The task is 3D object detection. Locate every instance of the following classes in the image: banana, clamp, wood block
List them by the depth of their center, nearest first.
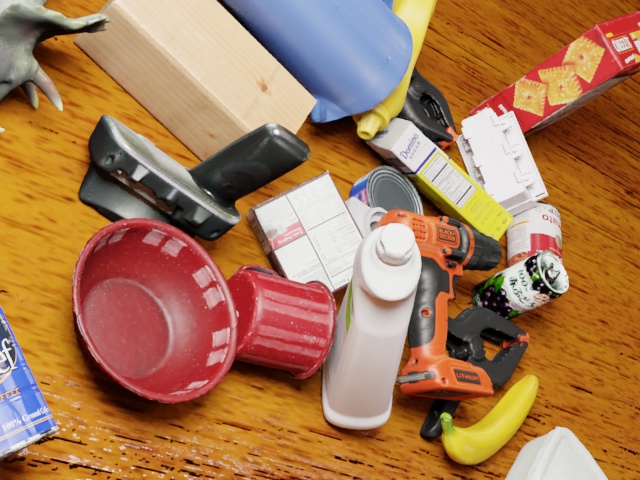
[{"bbox_3d":[-0.116,-0.161,1.015,0.206,0.090,0.090,43,54,-18],"label":"wood block"},{"bbox_3d":[0.182,0.197,1.138,0.037,0.070,0.197,27,23,30],"label":"banana"},{"bbox_3d":[0.159,0.132,1.168,0.209,0.036,0.164,5,68,-41],"label":"clamp"},{"bbox_3d":[0.109,-0.189,1.296,0.171,0.039,0.120,45,54,-16],"label":"clamp"}]

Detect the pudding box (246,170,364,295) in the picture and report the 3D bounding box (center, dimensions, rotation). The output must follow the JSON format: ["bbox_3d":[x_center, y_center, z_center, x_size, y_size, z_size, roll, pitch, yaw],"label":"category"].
[{"bbox_3d":[-0.007,0.001,1.048,0.090,0.039,0.113,-27,89,-14],"label":"pudding box"}]

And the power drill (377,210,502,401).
[{"bbox_3d":[0.133,0.068,1.099,0.184,0.057,0.187,12,67,-43],"label":"power drill"}]

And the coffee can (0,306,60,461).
[{"bbox_3d":[-0.257,0.092,0.737,0.102,0.103,0.140,-22,85,-48],"label":"coffee can"}]

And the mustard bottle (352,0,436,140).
[{"bbox_3d":[0.075,-0.193,1.189,0.058,0.096,0.191,26,61,-15],"label":"mustard bottle"}]

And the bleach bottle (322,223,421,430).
[{"bbox_3d":[0.048,0.073,0.940,0.068,0.251,0.102,4,57,-5],"label":"bleach bottle"}]

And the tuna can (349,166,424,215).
[{"bbox_3d":[0.073,-0.037,1.181,0.086,0.034,0.086,22,54,-34],"label":"tuna can"}]

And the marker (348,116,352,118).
[{"bbox_3d":[0.050,-0.144,1.230,0.120,0.020,0.020,20,55,-36],"label":"marker"}]

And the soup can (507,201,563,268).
[{"bbox_3d":[0.264,0.011,1.315,0.068,0.069,0.102,30,49,-30],"label":"soup can"}]

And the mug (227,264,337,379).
[{"bbox_3d":[-0.047,0.065,0.973,0.081,0.093,0.117,16,38,-32],"label":"mug"}]

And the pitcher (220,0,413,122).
[{"bbox_3d":[-0.015,-0.247,1.064,0.242,0.145,0.149,39,29,-47],"label":"pitcher"}]

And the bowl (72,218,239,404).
[{"bbox_3d":[-0.148,0.065,0.893,0.161,0.055,0.162,22,54,-35],"label":"bowl"}]

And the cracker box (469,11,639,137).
[{"bbox_3d":[0.322,-0.207,1.383,0.163,0.214,0.072,-24,84,-48],"label":"cracker box"}]

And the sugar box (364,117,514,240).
[{"bbox_3d":[0.134,-0.070,1.217,0.176,0.093,0.048,37,89,-21],"label":"sugar box"}]
